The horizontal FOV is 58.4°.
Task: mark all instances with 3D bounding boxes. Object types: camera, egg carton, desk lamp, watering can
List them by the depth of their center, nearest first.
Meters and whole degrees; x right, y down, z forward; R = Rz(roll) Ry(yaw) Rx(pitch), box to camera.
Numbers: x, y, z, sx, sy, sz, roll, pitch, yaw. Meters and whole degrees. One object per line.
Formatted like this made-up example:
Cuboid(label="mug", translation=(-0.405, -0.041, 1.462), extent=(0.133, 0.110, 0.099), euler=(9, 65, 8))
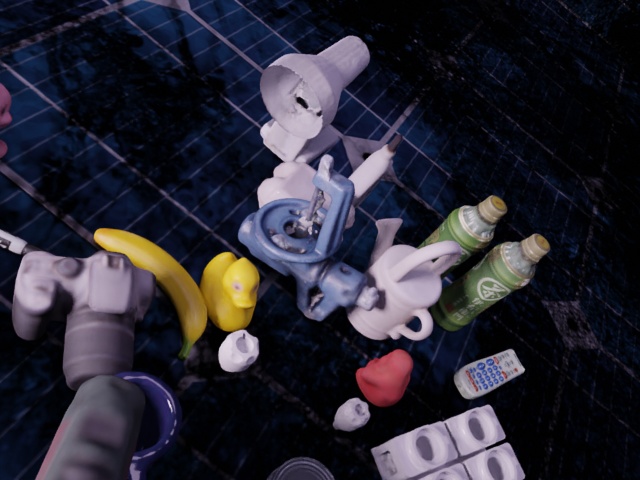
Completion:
Cuboid(label="camera", translation=(-0.249, 0.085, 0.611), extent=(0.143, 0.100, 0.136), euler=(9, 54, -27))
Cuboid(label="watering can", translation=(0.117, 0.050, 0.806), extent=(0.101, 0.193, 0.173), euler=(-28, 75, -42))
Cuboid(label="egg carton", translation=(-0.020, -0.052, 0.881), extent=(0.150, 0.069, 0.107), euler=(37, 46, -3))
Cuboid(label="desk lamp", translation=(-0.015, -0.219, 0.908), extent=(0.118, 0.213, 0.204), euler=(43, 46, 3))

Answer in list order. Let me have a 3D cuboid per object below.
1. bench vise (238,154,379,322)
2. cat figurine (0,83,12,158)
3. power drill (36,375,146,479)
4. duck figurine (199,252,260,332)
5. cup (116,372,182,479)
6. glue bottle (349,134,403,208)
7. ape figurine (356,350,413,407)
Cuboid(label="bench vise", translation=(0.010, -0.005, 0.761), extent=(0.208, 0.219, 0.121), euler=(30, 46, -10))
Cuboid(label="cat figurine", translation=(-0.406, -0.138, 0.665), extent=(0.067, 0.117, 0.128), euler=(27, 47, -13))
Cuboid(label="power drill", translation=(-0.207, 0.234, 0.453), extent=(0.076, 0.208, 0.229), euler=(22, 48, -17))
Cuboid(label="duck figurine", translation=(-0.108, 0.055, 0.734), extent=(0.078, 0.086, 0.104), euler=(2, 57, -31))
Cuboid(label="cup", translation=(-0.191, 0.201, 0.566), extent=(0.092, 0.094, 0.117), euler=(4, 55, -30))
Cuboid(label="glue bottle", translation=(0.083, -0.109, 0.918), extent=(0.037, 0.173, 0.078), euler=(46, 46, 6))
Cuboid(label="ape figurine", translation=(0.094, 0.177, 0.768), extent=(0.078, 0.092, 0.076), euler=(11, 52, -26))
